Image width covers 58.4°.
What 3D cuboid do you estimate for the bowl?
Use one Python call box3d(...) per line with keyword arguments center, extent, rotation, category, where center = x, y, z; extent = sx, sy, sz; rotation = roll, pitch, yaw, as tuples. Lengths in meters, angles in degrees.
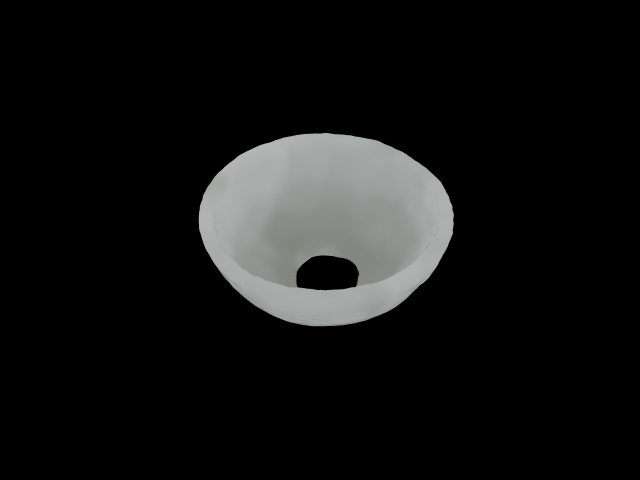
box3d(center=(0.004, 0.001, 0.400), extent=(0.167, 0.075, 0.167), rotation=(0, 45, 0), category="bowl")
